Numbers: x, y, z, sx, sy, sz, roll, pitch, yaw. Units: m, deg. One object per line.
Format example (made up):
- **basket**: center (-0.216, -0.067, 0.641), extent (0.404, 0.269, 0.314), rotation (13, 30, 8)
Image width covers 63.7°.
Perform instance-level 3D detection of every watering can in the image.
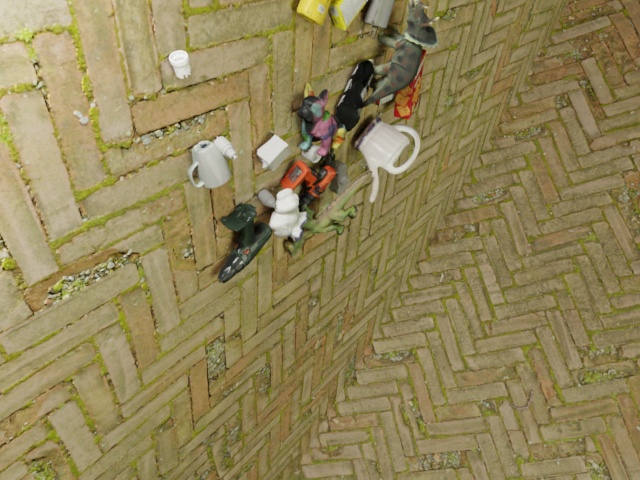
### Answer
- **watering can**: center (0.220, -0.313, 1.892), extent (0.225, 0.352, 0.102), rotation (37, -20, 11)

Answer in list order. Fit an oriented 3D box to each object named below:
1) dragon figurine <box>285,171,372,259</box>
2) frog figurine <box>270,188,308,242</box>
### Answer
- **dragon figurine**: center (0.005, -0.091, 1.806), extent (0.124, 0.403, 0.244), rotation (48, 33, 22)
- **frog figurine**: center (-0.114, -0.087, 1.635), extent (0.123, 0.139, 0.156), rotation (13, -31, 39)
